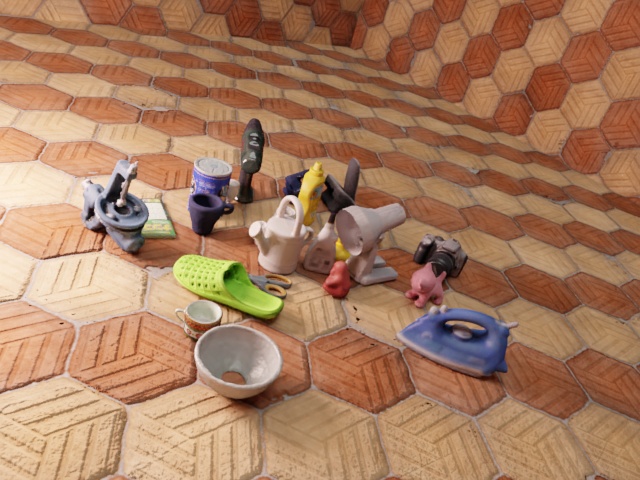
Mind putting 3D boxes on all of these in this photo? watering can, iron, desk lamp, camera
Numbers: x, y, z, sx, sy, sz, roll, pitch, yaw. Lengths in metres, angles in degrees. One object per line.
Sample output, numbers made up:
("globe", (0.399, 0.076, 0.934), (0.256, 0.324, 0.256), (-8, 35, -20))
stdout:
("watering can", (-0.090, -0.017, 1.418), (0.100, 0.194, 0.173), (33, 33, 24))
("iron", (0.318, 0.210, 1.313), (0.258, 0.141, 0.118), (17, 30, -2))
("desk lamp", (0.129, 0.003, 1.481), (0.204, 0.213, 0.117), (-7, 38, -36))
("camera", (0.338, 0.049, 1.632), (0.143, 0.101, 0.137), (28, 32, 18))

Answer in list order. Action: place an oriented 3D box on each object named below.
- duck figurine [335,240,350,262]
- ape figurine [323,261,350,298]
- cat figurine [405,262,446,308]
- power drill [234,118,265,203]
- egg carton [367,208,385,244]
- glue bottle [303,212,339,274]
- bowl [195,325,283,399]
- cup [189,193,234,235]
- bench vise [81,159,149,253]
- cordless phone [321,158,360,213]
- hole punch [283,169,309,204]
("duck figurine", (0.058, 0.008, 1.563), (0.105, 0.086, 0.077), (-12, 41, -41))
("ape figurine", (0.045, 0.091, 1.413), (0.078, 0.092, 0.076), (-14, 42, -42))
("cat figurine", (0.278, 0.111, 1.479), (0.128, 0.118, 0.067), (-8, 38, -37))
("power drill", (-0.211, -0.227, 1.683), (0.076, 0.208, 0.229), (10, 31, -14))
("egg carton", (0.132, -0.044, 1.706), (0.107, 0.069, 0.150), (9, 31, -15))
("glue bottle", (0.013, 0.005, 1.457), (0.078, 0.173, 0.037), (14, 30, -6))
("bowl", (-0.157, 0.241, 1.076), (0.167, 0.075, 0.167), (13, 30, -8))
("cup", (-0.286, -0.062, 1.484), (0.118, 0.095, 0.091), (4, 33, -22))
("bench vise", (-0.483, -0.099, 1.316), (0.207, 0.220, 0.122), (23, 30, 9))
("cordless phone", (0.078, -0.186, 1.795), (0.094, 0.185, 0.147), (-2, 35, -30))
("hole punch", (-0.057, -0.170, 1.790), (0.101, 0.091, 0.108), (2, 34, -26))
